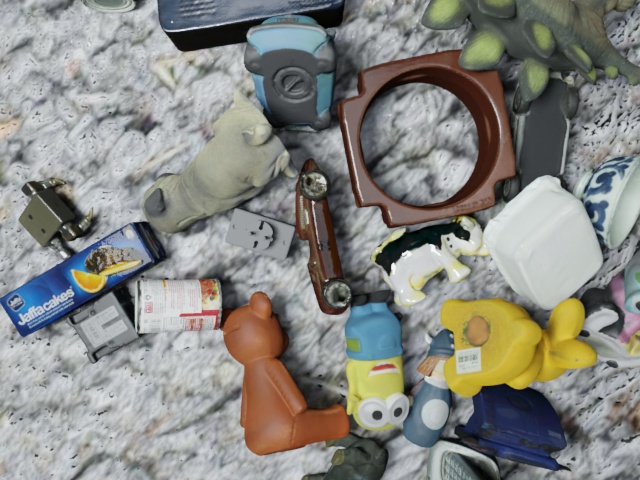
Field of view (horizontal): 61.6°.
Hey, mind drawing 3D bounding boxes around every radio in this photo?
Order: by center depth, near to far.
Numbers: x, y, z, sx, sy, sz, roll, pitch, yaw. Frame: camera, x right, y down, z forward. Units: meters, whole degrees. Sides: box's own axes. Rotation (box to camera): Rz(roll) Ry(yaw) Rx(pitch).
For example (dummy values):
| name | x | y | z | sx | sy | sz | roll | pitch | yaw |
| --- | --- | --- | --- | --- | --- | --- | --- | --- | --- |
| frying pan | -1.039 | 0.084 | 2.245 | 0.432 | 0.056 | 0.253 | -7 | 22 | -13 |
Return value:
| name | x | y | z | sx | sy | sz | roll | pitch | yaw |
| --- | --- | --- | --- | --- | --- | --- | --- | --- | --- |
| radio | -0.090 | -0.328 | 0.680 | 0.230 | 0.073 | 0.131 | -9 | 92 | -1 |

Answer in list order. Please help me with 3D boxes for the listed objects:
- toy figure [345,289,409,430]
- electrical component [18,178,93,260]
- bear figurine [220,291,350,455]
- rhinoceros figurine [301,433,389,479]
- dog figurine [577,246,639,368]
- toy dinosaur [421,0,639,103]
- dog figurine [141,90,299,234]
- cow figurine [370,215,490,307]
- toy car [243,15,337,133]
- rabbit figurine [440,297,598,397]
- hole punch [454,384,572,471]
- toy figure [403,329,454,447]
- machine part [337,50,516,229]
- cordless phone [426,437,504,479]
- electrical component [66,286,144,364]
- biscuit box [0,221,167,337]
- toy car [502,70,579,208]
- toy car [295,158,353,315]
| name | x | y | z | sx | sy | sz | roll | pitch | yaw |
| --- | --- | --- | --- | --- | --- | --- | --- | --- | --- |
| toy figure | 0.074 | 0.157 | 0.705 | 0.082 | 0.089 | 0.180 | -8 | 85 | 12 |
| electrical component | -0.350 | -0.033 | 0.712 | 0.102 | 0.045 | 0.078 | 43 | 121 | 0 |
| bear figurine | -0.059 | 0.172 | 0.701 | 0.120 | 0.132 | 0.196 | -33 | 60 | 34 |
| rhinoceros figurine | 0.028 | 0.353 | 0.723 | 0.112 | 0.073 | 0.190 | 23 | 91 | -12 |
| dog figurine | 0.432 | 0.043 | 0.692 | 0.108 | 0.191 | 0.219 | 38 | 58 | 1 |
| toy dinosaur | 0.214 | -0.288 | 0.624 | 0.471 | 0.105 | 0.198 | 30 | 61 | -3 |
| dog figurine | -0.135 | -0.074 | 0.649 | 0.190 | 0.172 | 0.121 | -35 | 82 | -5 |
| cow figurine | 0.155 | 0.011 | 0.704 | 0.167 | 0.068 | 0.098 | -31 | 87 | 1 |
| toy car | -0.027 | -0.214 | 0.665 | 0.109 | 0.161 | 0.103 | 2 | 55 | 9 |
| rabbit figurine | 0.257 | 0.128 | 0.673 | 0.173 | 0.122 | 0.162 | 26 | 138 | -34 |
| hole punch | 0.246 | 0.233 | 0.695 | 0.142 | 0.116 | 0.092 | 18 | 85 | -1 |
| toy figure | 0.156 | 0.196 | 0.719 | 0.064 | 0.058 | 0.154 | 16 | 92 | -39 |
| machine part | 0.131 | -0.125 | 0.685 | 0.202 | 0.087 | 0.200 | -12 | 94 | -1 |
| cordless phone | 0.196 | 0.343 | 0.663 | 0.089 | 0.184 | 0.146 | 2 | 93 | -5 |
| electrical component | -0.263 | 0.103 | 0.716 | 0.119 | 0.048 | 0.074 | -26 | 94 | 3 |
| biscuit box | -0.309 | 0.050 | 0.706 | 0.203 | 0.059 | 0.062 | -30 | 93 | 2 |
| toy car | 0.285 | -0.121 | 0.701 | 0.074 | 0.056 | 0.201 | 7 | 92 | 6 |
| toy car | -0.001 | -0.002 | 0.688 | 0.053 | 0.089 | 0.202 | -13 | 95 | -3 |
